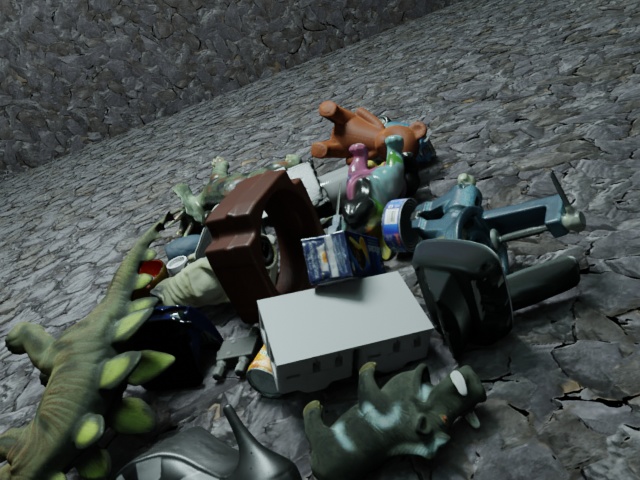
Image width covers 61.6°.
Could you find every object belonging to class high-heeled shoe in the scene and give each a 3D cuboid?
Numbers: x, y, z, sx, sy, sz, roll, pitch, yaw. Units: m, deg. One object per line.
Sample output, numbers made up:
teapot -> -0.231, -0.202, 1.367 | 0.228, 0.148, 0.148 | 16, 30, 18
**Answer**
high-heeled shoe -> -0.120, 0.269, 0.559 | 0.249, 0.145, 0.086 | -38, -14, 29

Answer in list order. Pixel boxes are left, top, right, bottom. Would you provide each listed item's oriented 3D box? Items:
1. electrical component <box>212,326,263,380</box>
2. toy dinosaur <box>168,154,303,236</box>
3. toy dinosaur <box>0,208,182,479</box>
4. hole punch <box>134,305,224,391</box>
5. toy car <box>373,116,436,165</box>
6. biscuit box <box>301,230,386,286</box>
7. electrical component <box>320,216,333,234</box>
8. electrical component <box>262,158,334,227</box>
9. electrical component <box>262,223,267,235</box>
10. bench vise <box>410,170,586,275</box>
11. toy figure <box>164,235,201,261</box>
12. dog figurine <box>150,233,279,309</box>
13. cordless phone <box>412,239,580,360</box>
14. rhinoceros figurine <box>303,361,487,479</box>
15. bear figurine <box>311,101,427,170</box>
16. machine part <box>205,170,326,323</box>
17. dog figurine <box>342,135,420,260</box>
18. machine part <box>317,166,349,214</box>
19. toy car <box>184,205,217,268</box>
electrical component -> -0.117, 0.160, 0.768 | 0.063, 0.021, 0.094 | -13, 29, 17
toy dinosaur -> -0.155, -0.098, 1.158 | 0.405, 0.131, 0.192 | -6, 35, 23
toy dinosaur -> -0.285, 0.158, 0.667 | 0.199, 0.105, 0.471 | -4, 59, 17
hole punch -> -0.212, 0.142, 0.776 | 0.142, 0.115, 0.092 | -8, 22, 23
toy car -> 0.160, -0.190, 1.143 | 0.162, 0.109, 0.103 | 24, 73, 40
biscuit box -> 0.040, 0.027, 0.748 | 0.059, 0.062, 0.202 | -14, -7, 17
electrical component -> -0.003, -0.002, 0.958 | 0.078, 0.045, 0.102 | -17, 27, 5
electrical component -> -0.055, -0.078, 1.008 | 0.134, 0.058, 0.115 | -24, 62, -3
electrical component -> -0.137, 0.010, 1.003 | 0.048, 0.074, 0.119 | -7, 33, 24
bench vise -> 0.230, -0.015, 0.714 | 0.241, 0.128, 0.224 | -19, 29, 45
toy figure -> -0.238, 0.005, 1.098 | 0.154, 0.064, 0.057 | -21, -12, -10
dog figurine -> -0.178, 0.056, 0.909 | 0.191, 0.121, 0.172 | -11, 15, 37
cordless phone -> 0.209, 0.044, 0.612 | 0.184, 0.146, 0.089 | -22, 35, 3
rhinoceros figurine -> 0.074, 0.180, 0.541 | 0.190, 0.073, 0.112 | -26, 26, -9
bear figurine -> 0.099, -0.194, 1.054 | 0.196, 0.120, 0.132 | 23, 15, 38
machine part -> -0.073, 0.013, 0.810 | 0.087, 0.200, 0.201 | -9, 30, 27
dog figurine -> 0.101, -0.057, 0.937 | 0.109, 0.191, 0.219 | -2, 67, 28
machine part -> -0.008, -0.084, 1.076 | 0.243, 0.079, 0.079 | -21, 27, -2
toy car -> -0.197, 0.011, 1.021 | 0.074, 0.056, 0.202 | -4, 54, 21
